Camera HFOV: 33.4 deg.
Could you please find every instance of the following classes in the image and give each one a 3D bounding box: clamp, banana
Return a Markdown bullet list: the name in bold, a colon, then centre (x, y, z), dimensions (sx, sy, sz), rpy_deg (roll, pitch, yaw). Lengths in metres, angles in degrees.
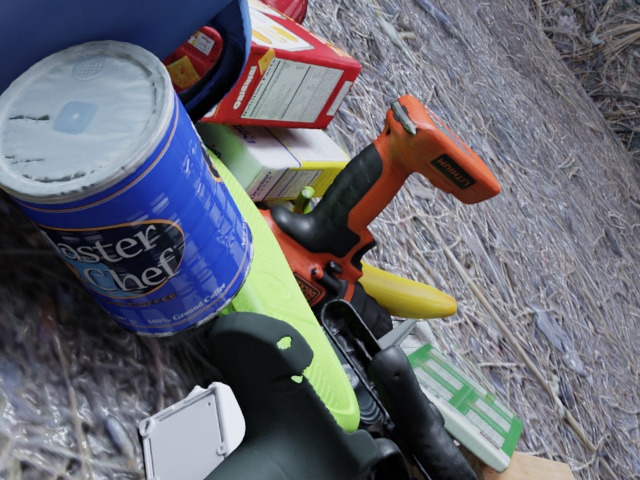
- **clamp**: centre (0.056, 0.113, 0.711), dimensions (0.171, 0.039, 0.120), rpy_deg (62, -3, -28)
- **banana**: centre (0.031, 0.026, 0.898), dimensions (0.197, 0.070, 0.037), rpy_deg (35, 52, -33)
- **clamp**: centre (0.061, 0.188, 0.707), dimensions (0.164, 0.036, 0.210), rpy_deg (61, -5, -2)

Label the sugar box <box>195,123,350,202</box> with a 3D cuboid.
- **sugar box**: centre (-0.046, -0.076, 0.873), dimensions (0.093, 0.048, 0.176), rpy_deg (45, 22, 16)

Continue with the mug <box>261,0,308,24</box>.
- **mug**: centre (-0.075, -0.212, 0.962), dimensions (0.117, 0.093, 0.081), rpy_deg (25, 34, -2)

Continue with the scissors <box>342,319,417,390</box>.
- **scissors**: centre (0.001, 0.091, 0.757), dimensions (0.096, 0.016, 0.201), rpy_deg (44, 45, -9)

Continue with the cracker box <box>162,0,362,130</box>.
- **cracker box**: centre (-0.088, -0.149, 0.791), dimensions (0.164, 0.072, 0.213), rpy_deg (35, 18, 19)

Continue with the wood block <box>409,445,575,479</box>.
- **wood block**: centre (0.143, 0.230, 0.862), dimensions (0.205, 0.091, 0.090), rpy_deg (25, 41, -54)

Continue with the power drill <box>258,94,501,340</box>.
- **power drill**: centre (0.045, -0.006, 0.823), dimensions (0.184, 0.188, 0.057), rpy_deg (37, 17, -37)

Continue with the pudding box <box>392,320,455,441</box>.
- **pudding box**: centre (0.084, 0.125, 0.935), dimensions (0.089, 0.039, 0.113), rpy_deg (9, 52, -61)

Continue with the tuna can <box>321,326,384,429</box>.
- **tuna can**: centre (0.013, 0.107, 0.815), dimensions (0.086, 0.034, 0.086), rpy_deg (45, 28, -31)

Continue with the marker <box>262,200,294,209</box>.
- **marker**: centre (-0.006, 0.001, 0.921), dimensions (0.121, 0.020, 0.020), rpy_deg (48, 26, -26)

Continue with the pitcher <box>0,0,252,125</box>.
- **pitcher**: centre (-0.109, -0.150, 0.605), dimensions (0.149, 0.243, 0.145), rpy_deg (1, 65, -57)

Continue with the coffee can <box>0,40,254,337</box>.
- **coffee can**: centre (-0.105, -0.024, 0.588), dimensions (0.140, 0.103, 0.103), rpy_deg (66, 10, -52)
